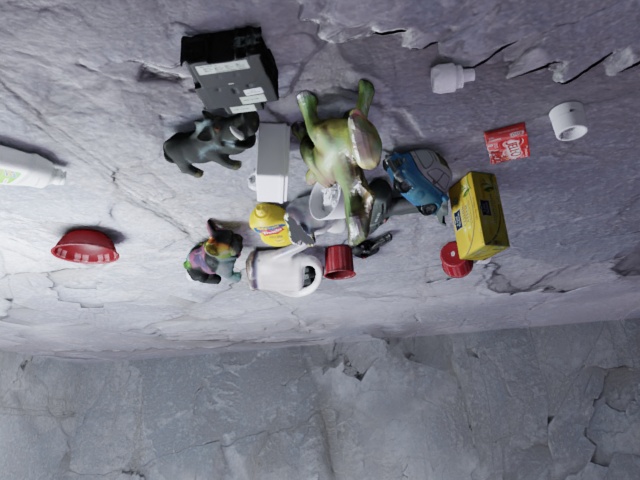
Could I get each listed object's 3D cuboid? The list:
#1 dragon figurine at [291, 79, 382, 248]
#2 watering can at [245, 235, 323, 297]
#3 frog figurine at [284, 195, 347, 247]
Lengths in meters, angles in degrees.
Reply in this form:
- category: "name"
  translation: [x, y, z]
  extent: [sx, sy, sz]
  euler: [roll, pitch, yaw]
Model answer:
- category: "dragon figurine"
  translation: [0.028, -0.102, 0.846]
  extent: [0.122, 0.247, 0.402]
  euler: [-4, 157, -9]
- category: "watering can"
  translation: [-0.102, 0.066, 1.468]
  extent: [0.224, 0.106, 0.339]
  euler: [2, 142, -1]
- category: "frog figurine"
  translation: [0.004, -0.059, 1.178]
  extent: [0.161, 0.123, 0.135]
  euler: [-33, 176, -28]
